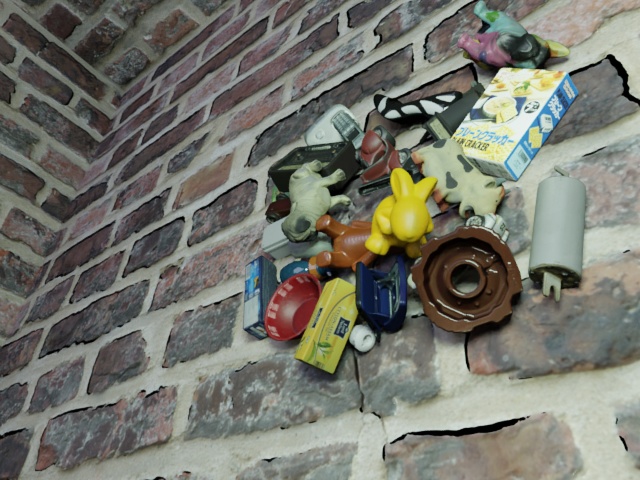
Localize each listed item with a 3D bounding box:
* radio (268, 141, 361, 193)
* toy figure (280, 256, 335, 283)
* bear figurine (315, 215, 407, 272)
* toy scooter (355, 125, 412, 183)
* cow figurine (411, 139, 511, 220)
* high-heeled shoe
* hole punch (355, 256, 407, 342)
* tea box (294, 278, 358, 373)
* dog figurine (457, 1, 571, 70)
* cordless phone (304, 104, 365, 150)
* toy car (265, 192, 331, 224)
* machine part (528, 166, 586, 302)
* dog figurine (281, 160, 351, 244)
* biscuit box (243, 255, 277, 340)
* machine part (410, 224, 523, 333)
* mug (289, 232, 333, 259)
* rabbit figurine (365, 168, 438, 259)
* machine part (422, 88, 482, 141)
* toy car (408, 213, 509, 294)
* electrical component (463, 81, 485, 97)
[{"bbox_3d":[-0.012,-0.185,1.365,0.230,0.073,0.131,6,43,46],"label":"radio"},{"bbox_3d":[-0.021,0.066,1.217,0.155,0.064,0.058,-16,10,32],"label":"toy figure"},{"bbox_3d":[0.100,-0.003,1.096,0.196,0.132,0.120,-18,63,43],"label":"bear figurine"},{"bbox_3d":[0.135,-0.186,1.262,0.135,0.075,0.184,-44,41,9],"label":"toy scooter"},{"bbox_3d":[0.267,-0.110,1.005,0.127,0.085,0.195,-32,58,16],"label":"cow figurine"},{"bbox_3d":[0.224,-0.332,1.269,0.145,0.086,0.249,-57,50,22],"label":"high-heeled shoe"},{"bbox_3d":[0.124,0.101,0.990,0.092,0.115,0.142,-14,51,16],"label":"hole punch"},{"bbox_3d":[0.019,0.165,1.041,0.169,0.068,0.098,-65,6,-16],"label":"tea box"},{"bbox_3d":[0.411,-0.399,1.138,0.219,0.191,0.108,39,106,24],"label":"dog figurine"},{"bbox_3d":[0.051,-0.258,1.408,0.146,0.088,0.184,-42,41,11],"label":"cordless phone"},{"bbox_3d":[-0.057,-0.087,1.392,0.202,0.053,0.089,-10,47,36],"label":"toy car"},{"bbox_3d":[0.378,-0.014,0.851,0.079,0.079,0.243,-10,51,42],"label":"machine part"},{"bbox_3d":[-0.046,-0.082,1.212,0.173,0.121,0.190,12,45,45],"label":"dog figurine"},{"bbox_3d":[-0.140,0.133,1.279,0.059,0.062,0.203,-32,39,25],"label":"biscuit box"},{"bbox_3d":[0.240,0.063,0.881,0.180,0.056,0.179,-2,84,22],"label":"machine part"},{"bbox_3d":[-0.003,-0.004,1.250,0.107,0.080,0.109,0,49,35],"label":"mug"},{"bbox_3d":[0.160,-0.040,0.956,0.173,0.122,0.162,-36,-37,-86],"label":"rabbit figurine"},{"bbox_3d":[0.296,-0.265,1.159,0.139,0.084,0.039,-41,-3,17],"label":"machine part"},{"bbox_3d":[0.245,0.029,0.953,0.202,0.073,0.056,-39,41,14],"label":"toy car"},{"bbox_3d":[0.341,-0.318,1.202,0.063,0.021,0.094,-31,41,26],"label":"electrical component"}]
